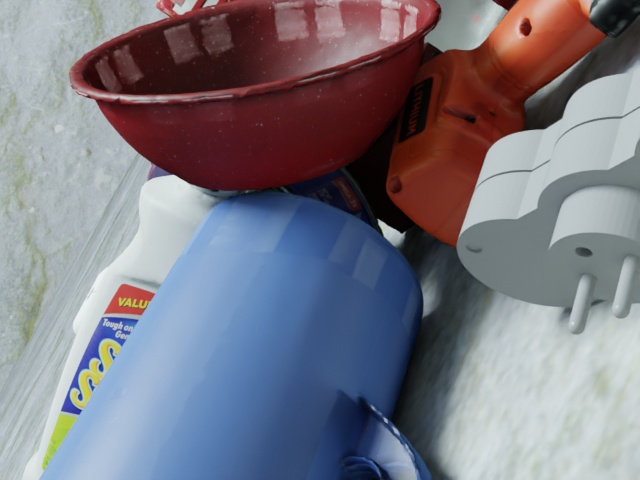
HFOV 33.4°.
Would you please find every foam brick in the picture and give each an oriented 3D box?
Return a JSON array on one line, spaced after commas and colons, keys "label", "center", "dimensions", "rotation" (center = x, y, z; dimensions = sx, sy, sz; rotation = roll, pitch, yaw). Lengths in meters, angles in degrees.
[{"label": "foam brick", "center": [0.048, -0.051, 0.543], "dimensions": [0.078, 0.051, 0.053], "rotation": [-41, 22, 50]}]

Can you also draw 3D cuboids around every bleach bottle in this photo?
[{"label": "bleach bottle", "center": [-0.090, 0.055, 0.576], "dimensions": [0.068, 0.103, 0.251], "rotation": [-29, -35, -54]}]

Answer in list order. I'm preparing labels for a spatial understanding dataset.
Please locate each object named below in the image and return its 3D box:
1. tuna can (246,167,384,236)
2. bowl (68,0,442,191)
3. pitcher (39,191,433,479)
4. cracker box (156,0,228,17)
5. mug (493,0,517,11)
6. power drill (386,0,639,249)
[{"label": "tuna can", "center": [-0.004, 0.001, 0.542], "dimensions": [0.033, 0.086, 0.086], "rotation": [-24, -1, -25]}, {"label": "bowl", "center": [-0.024, -0.065, 0.468], "dimensions": [0.162, 0.162, 0.055], "rotation": [-93, -7, -65]}, {"label": "pitcher", "center": [-0.035, 0.101, 0.409], "dimensions": [0.145, 0.149, 0.242], "rotation": [115, 180, -57]}, {"label": "cracker box", "center": [-0.023, -0.243, 0.931], "dimensions": [0.214, 0.164, 0.072], "rotation": [-46, 18, 42]}, {"label": "mug", "center": [0.097, -0.155, 0.523], "dimensions": [0.093, 0.081, 0.117], "rotation": [-41, 24, 51]}, {"label": "power drill", "center": [0.103, -0.077, 0.406], "dimensions": [0.188, 0.057, 0.184], "rotation": [-44, 17, 37]}]
